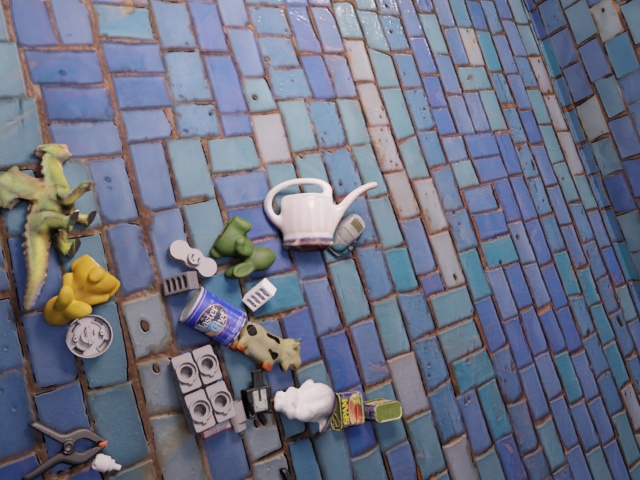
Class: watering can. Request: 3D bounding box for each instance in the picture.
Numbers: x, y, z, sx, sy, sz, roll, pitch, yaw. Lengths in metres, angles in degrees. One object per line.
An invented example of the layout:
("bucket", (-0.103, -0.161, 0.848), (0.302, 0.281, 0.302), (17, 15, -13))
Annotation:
("watering can", (0.005, -0.078, 1.543), (0.348, 0.103, 0.226), (-2, 82, -1))

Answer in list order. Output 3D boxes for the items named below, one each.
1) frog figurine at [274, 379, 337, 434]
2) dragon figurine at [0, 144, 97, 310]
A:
("frog figurine", (-0.040, 0.436, 1.404), (0.159, 0.120, 0.140), (31, 30, -9))
("dragon figurine", (-0.685, -0.063, 1.217), (0.242, 0.120, 0.418), (21, 63, -4))
